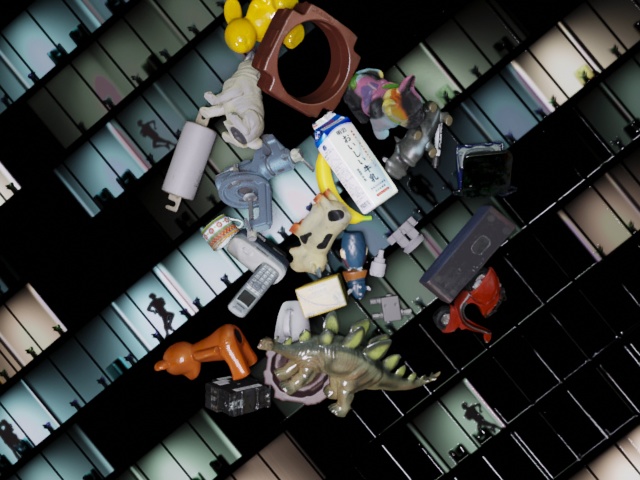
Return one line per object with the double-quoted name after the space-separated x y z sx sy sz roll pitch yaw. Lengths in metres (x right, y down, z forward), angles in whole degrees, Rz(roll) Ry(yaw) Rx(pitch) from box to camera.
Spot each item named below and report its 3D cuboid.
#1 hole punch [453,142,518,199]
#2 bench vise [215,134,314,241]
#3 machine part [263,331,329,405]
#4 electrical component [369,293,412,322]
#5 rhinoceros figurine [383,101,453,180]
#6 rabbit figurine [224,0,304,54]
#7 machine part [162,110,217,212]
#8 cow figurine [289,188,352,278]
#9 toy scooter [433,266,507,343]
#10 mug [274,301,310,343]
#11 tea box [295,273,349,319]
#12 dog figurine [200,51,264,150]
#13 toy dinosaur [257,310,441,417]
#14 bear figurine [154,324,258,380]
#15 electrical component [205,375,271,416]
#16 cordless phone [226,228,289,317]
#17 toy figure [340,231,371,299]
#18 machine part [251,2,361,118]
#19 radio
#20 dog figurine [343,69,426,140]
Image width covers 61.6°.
0.364 -0.158 1.206 0.142 0.092 0.115 -6 122 1 "hole punch"
-0.130 -0.109 1.183 0.224 0.128 0.241 -12 57 10 "bench vise"
-0.045 0.291 1.246 0.179 0.056 0.179 0 91 3 "machine part"
0.164 0.156 1.247 0.094 0.021 0.063 -7 91 3 "electrical component"
0.209 -0.222 1.190 0.073 0.112 0.190 31 91 -29 "rhinoceros figurine"
-0.144 -0.475 1.176 0.163 0.121 0.173 34 66 27 "rabbit figurine"
-0.299 -0.181 1.232 0.079 0.079 0.243 20 92 2 "machine part"
-0.002 -0.004 1.211 0.127 0.085 0.195 43 113 10 "cow figurine"
0.356 0.154 1.213 0.135 0.075 0.184 38 96 1 "toy scooter"
-0.064 0.185 1.179 0.081 0.109 0.107 -9 57 14 "mug"
0.008 0.119 1.179 0.098 0.169 0.068 -19 88 2 "tea box"
-0.147 -0.310 1.195 0.190 0.121 0.172 -46 105 -23 "dog figurine"
0.068 0.268 1.140 0.471 0.105 0.198 28 100 -33 "toy dinosaur"
-0.262 0.275 1.225 0.196 0.120 0.132 -27 94 5 "bear figurine"
-0.192 0.349 1.216 0.115 0.134 0.058 3 89 -40 "electrical component"
-0.172 0.075 1.230 0.146 0.089 0.184 38 100 -8 "cordless phone"
0.081 0.057 1.231 0.064 0.058 0.154 -3 96 7 "toy figure"
-0.030 -0.383 1.153 0.201 0.087 0.201 21 100 -34 "machine part"
0.322 0.030 1.181 0.073 0.131 0.229 39 93 3 "radio"
0.137 -0.303 1.138 0.108 0.219 0.191 -45 90 0 "dog figurine"
